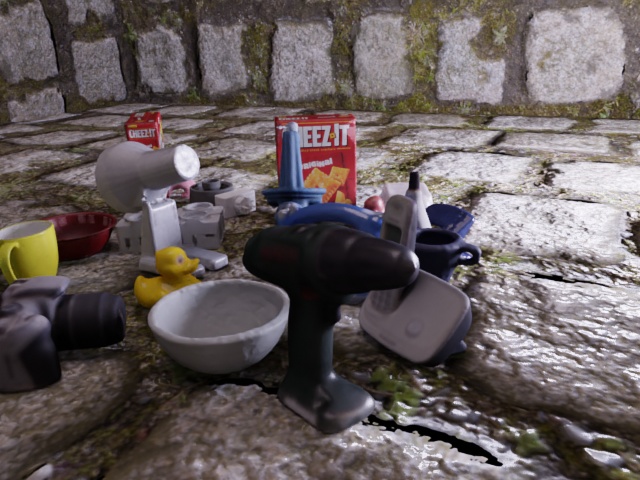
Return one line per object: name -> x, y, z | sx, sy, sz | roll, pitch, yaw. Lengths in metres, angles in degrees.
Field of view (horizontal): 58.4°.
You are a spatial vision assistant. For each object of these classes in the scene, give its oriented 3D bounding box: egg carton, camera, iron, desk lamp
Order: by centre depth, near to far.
camera -> -0.316, 0.100, 0.698 | 0.137, 0.101, 0.143 | -4, 20, -6
iron -> 0.008, 0.003, 0.879 | 0.257, 0.141, 0.119 | 8, 22, 24
desk lamp -> -0.265, -0.059, 0.964 | 0.202, 0.214, 0.118 | 10, 23, 30
egg carton -> 0.178, -0.073, 1.179 | 0.107, 0.069, 0.150 | -1, 20, 2

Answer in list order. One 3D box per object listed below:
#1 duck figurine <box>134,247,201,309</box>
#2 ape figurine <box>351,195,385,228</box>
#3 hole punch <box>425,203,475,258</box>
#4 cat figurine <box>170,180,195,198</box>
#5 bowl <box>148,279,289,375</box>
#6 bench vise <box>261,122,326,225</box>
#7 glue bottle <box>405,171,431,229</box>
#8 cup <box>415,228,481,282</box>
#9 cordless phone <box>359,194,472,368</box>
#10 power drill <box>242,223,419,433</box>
duck figurine -> -0.222, 0.052, 0.844 | 0.104, 0.086, 0.077 | -3, 20, -3
ape figurine -> 0.097, -0.037, 1.054 | 0.076, 0.092, 0.077 | -11, 22, -23
hole punch -> 0.196, -0.006, 0.964 | 0.101, 0.091, 0.108 | -16, 25, -34
cat figurine -> -0.370, -0.164, 1.397 | 0.128, 0.118, 0.067 | -2, 20, 0
bowl -> -0.117, 0.112, 0.688 | 0.167, 0.075, 0.167 | -1, 20, 1
bench vise -> -0.039, -0.095, 1.036 | 0.122, 0.220, 0.207 | -7, 21, -14
glue bottle -> 0.143, -0.023, 0.893 | 0.078, 0.173, 0.037 | 8, 22, 25
cup -> 0.174, 0.040, 0.833 | 0.117, 0.095, 0.092 | 10, 23, 28
cordless phone -> 0.115, 0.046, 0.692 | 0.094, 0.185, 0.147 | -15, 24, -32
power drill -> 0.006, 0.079, 0.576 | 0.076, 0.208, 0.228 | -18, 26, -38
